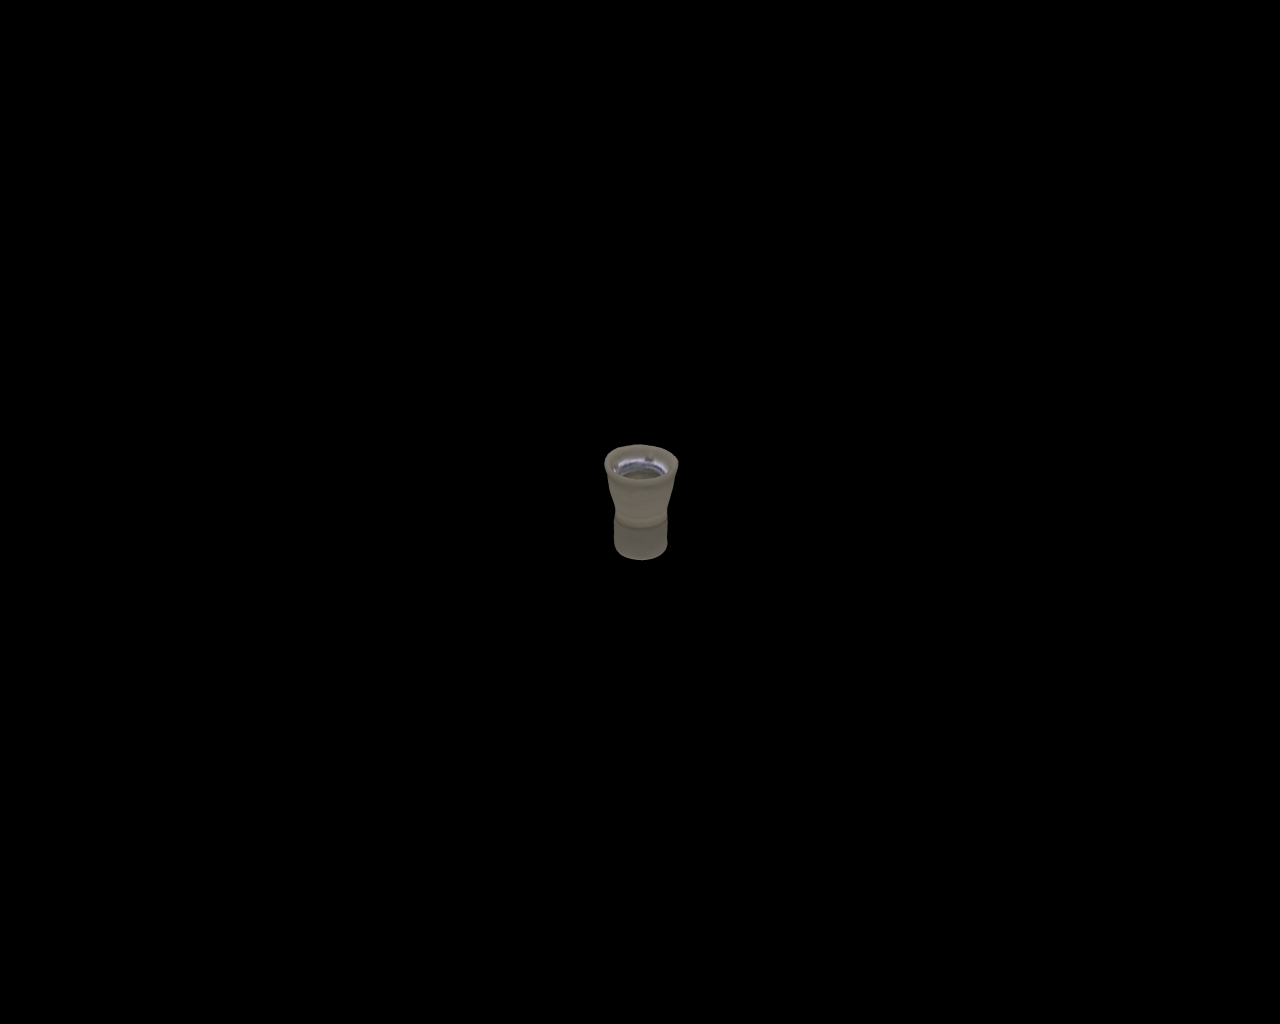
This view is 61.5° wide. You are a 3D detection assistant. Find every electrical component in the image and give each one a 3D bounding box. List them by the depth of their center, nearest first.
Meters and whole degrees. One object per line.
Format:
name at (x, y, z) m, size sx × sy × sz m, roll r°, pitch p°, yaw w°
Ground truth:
electrical component at (0.001, -0.003, 0.650) m, size 0.044 × 0.065 × 0.044 m, roll 0°, pitch 31°, yaw 0°
